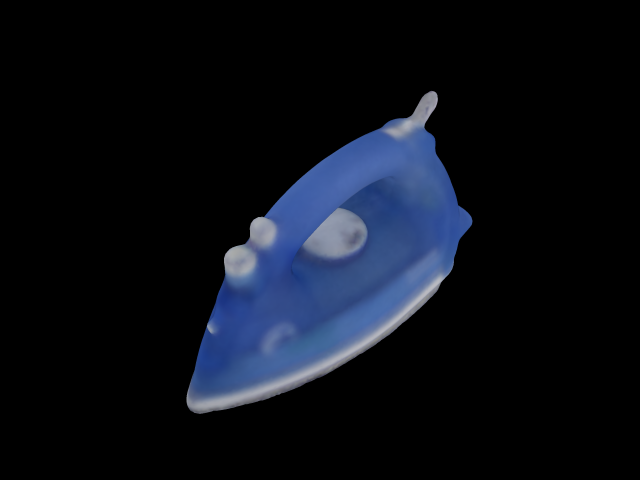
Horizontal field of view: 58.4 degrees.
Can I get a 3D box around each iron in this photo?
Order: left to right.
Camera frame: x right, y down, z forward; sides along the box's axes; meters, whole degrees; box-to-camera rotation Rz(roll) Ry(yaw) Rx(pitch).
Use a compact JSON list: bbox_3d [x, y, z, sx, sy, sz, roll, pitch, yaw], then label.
[{"bbox_3d":[0.004,0.001,0.400,0.118,0.141,0.259,33,54,29],"label":"iron"}]
